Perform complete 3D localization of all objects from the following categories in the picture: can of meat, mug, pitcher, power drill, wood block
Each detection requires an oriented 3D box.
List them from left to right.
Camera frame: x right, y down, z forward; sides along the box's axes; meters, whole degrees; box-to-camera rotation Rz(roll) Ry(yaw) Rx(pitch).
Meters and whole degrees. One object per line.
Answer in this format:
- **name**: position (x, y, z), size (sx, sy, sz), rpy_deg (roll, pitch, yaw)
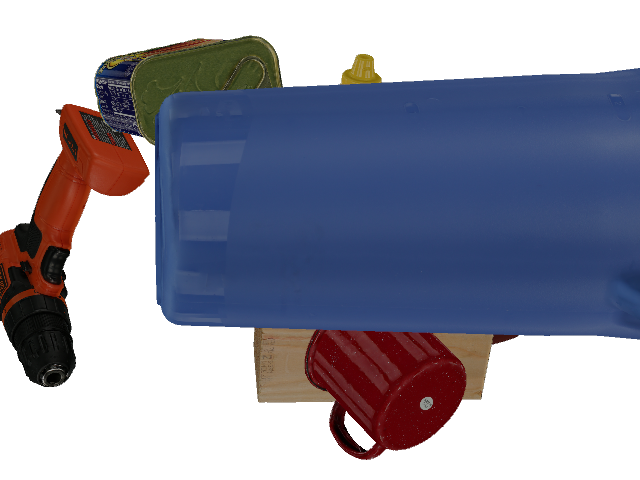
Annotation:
- **power drill**: position (-0.205, 0.000, 0.854), size (0.057, 0.188, 0.185), rpy_deg (16, 25, -37)
- **can of meat**: position (-0.089, -0.100, 0.700), size (0.101, 0.057, 0.084), rpy_deg (-17, 18, -26)
- **wood block**: position (0.044, 0.088, 0.985), size (0.206, 0.090, 0.091), rpy_deg (0, 31, -7)
- **mug**: position (0.043, 0.104, 0.759), size (0.093, 0.117, 0.082), rpy_deg (11, 24, -44)
- **pitcher**: position (0.043, -0.022, 0.517), size (0.242, 0.145, 0.149), rpy_deg (0, -6, -8)

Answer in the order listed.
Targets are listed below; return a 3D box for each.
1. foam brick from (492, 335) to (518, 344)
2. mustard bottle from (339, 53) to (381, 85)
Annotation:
- **foam brick**: position (0.172, 0.063, 1.108), size (0.051, 0.078, 0.053), rpy_deg (-14, 20, -42)
- **mustard bottle**: position (0.034, -0.104, 1.130), size (0.096, 0.192, 0.058), rpy_deg (-5, 32, -21)
